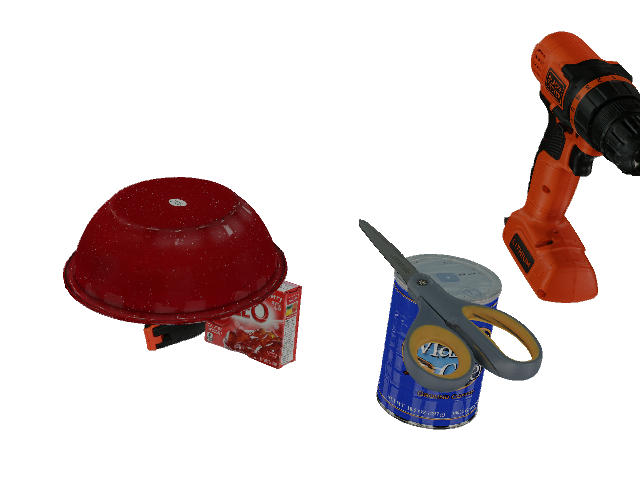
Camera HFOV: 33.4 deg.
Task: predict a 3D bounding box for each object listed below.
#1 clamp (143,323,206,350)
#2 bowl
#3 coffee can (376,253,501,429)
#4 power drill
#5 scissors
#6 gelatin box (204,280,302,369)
[{"bbox_3d":[-0.133,0.072,1.223,0.120,0.039,0.171,-1,30,28],"label":"clamp"},{"bbox_3d":[-0.103,-0.003,0.763,0.162,0.055,0.162,1,27,-1],"label":"bowl"},{"bbox_3d":[0.114,0.097,1.041,0.103,0.140,0.103,6,23,-3],"label":"coffee can"},{"bbox_3d":[0.201,-0.047,0.826,0.057,0.188,0.184,0,34,-11],"label":"power drill"},{"bbox_3d":[0.060,0.044,0.729,0.096,0.016,0.202,-24,40,-32],"label":"scissors"},{"bbox_3d":[-0.062,0.066,0.957,0.089,0.073,0.030,17,21,31],"label":"gelatin box"}]
